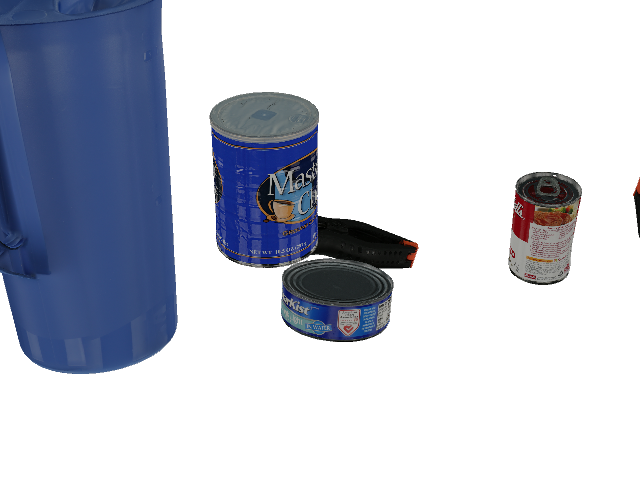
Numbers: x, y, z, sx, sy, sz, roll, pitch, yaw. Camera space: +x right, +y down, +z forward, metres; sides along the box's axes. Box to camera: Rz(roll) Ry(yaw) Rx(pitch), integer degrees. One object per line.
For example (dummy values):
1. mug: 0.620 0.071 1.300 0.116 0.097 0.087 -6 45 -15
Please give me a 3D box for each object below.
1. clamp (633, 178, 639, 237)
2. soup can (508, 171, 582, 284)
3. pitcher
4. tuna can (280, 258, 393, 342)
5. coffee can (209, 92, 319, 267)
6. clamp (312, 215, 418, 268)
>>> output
1. clamp: 0.273 0.011 0.695 0.120 0.039 0.171 -3 46 -22
2. soup can: 0.237 -0.013 1.132 0.068 0.102 0.068 -1 34 0
3. pitcher: -0.163 -0.037 0.680 0.149 0.243 0.145 -10 24 -15
4. tuna can: 0.012 0.045 0.820 0.086 0.034 0.086 3 21 -1
5. coffee can: -0.053 -0.059 1.033 0.103 0.140 0.103 0 31 0
6. clamp: 0.010 -0.001 1.204 0.210 0.036 0.164 15 20 -7
